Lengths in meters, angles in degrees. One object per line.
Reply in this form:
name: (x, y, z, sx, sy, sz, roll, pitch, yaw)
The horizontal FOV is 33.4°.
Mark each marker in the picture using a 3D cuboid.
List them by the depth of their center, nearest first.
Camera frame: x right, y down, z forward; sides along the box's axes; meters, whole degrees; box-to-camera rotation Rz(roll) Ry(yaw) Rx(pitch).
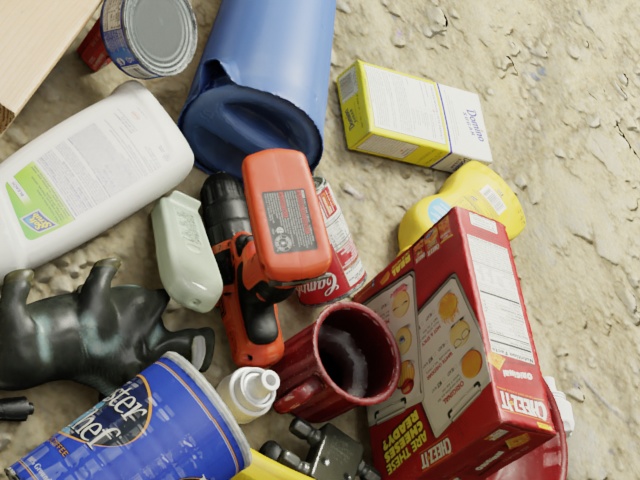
marker: (-0.263, 0.122, 0.761, 0.120, 0.020, 0.020, 4, 64, -35)

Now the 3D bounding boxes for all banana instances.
banana: (-0.047, 0.182, 0.842, 0.198, 0.070, 0.037, 21, 43, 16)

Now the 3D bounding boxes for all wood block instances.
wood block: (-0.255, -0.175, 0.883, 0.090, 0.090, 0.206, 37, 49, -16)

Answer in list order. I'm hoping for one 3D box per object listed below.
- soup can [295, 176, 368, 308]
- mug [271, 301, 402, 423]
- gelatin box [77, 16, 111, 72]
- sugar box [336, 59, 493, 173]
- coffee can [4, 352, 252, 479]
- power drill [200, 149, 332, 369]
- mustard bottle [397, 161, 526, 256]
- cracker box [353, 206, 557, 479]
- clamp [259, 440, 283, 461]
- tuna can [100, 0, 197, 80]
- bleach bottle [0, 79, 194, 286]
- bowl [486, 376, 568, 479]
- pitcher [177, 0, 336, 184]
soup can: (-0.006, 0.001, 0.967, 0.068, 0.069, 0.102, -42, 116, -43)
mug: (0.003, 0.116, 0.924, 0.093, 0.082, 0.117, 53, 47, -1)
gelatin box: (-0.172, -0.199, 0.970, 0.030, 0.073, 0.089, 47, 47, -7)
sugar box: (0.104, -0.130, 1.163, 0.175, 0.048, 0.093, 12, 59, -36)
coffee can: (-0.133, 0.160, 0.752, 0.140, 0.103, 0.103, -35, 90, -22)
power drill: (-0.052, -0.001, 0.879, 0.057, 0.188, 0.184, -9, 71, -19)
mustard bottle: (0.135, -0.005, 1.107, 0.096, 0.058, 0.191, 52, 46, 1)
cracker box: (0.110, 0.104, 0.937, 0.072, 0.164, 0.213, 17, 48, -29)
clamp: (0.010, 0.269, 0.875, 0.164, 0.036, 0.210, 25, 49, -22)
tuna can: (-0.146, -0.181, 0.911, 0.085, 0.034, 0.086, 4, 85, -52)
bleach bottle: (-0.221, -0.038, 0.854, 0.250, 0.068, 0.102, -35, 85, -40)
bowl: (0.169, 0.187, 1.017, 0.161, 0.055, 0.162, 22, 57, -40)
pitcher: (-0.045, -0.171, 1.028, 0.145, 0.149, 0.242, 18, 52, -11)
